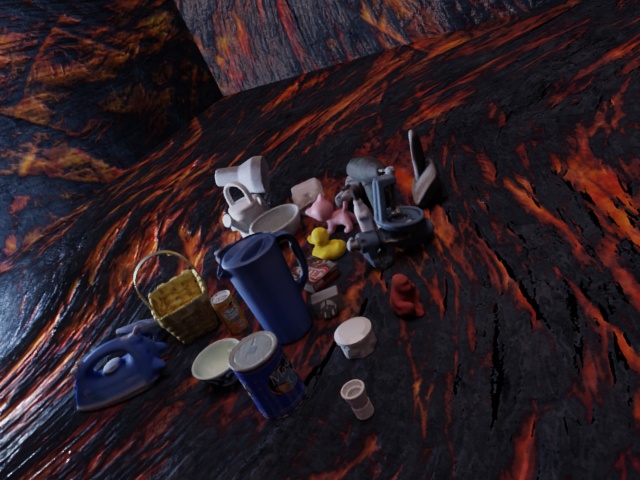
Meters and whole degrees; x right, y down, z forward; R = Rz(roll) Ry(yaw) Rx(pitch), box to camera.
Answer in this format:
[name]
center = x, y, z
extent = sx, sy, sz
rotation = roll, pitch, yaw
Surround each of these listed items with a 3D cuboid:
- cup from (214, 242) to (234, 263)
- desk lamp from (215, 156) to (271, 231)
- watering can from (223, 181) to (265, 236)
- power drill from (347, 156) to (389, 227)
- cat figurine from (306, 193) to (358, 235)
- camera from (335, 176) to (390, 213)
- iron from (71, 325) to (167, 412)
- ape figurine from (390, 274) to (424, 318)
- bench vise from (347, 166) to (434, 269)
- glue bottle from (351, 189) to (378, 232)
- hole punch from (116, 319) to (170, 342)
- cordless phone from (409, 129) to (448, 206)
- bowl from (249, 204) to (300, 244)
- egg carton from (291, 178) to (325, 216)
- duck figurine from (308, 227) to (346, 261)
[cup]
center = -0.246, 0.065, 1.635
extent = 0.117, 0.095, 0.092
rotation = -1, 36, 40
[desk lamp]
center = -0.241, -0.161, 1.899
extent = 0.203, 0.214, 0.118
rotation = -18, 28, 16
[watering can]
center = -0.238, -0.095, 1.802
extent = 0.100, 0.194, 0.173
rotation = -18, 28, 16
[power drill]
center = 0.150, -0.132, 1.512
extent = 0.076, 0.209, 0.229
rotation = -31, 27, -9
[cat figurine]
center = 0.030, -0.078, 1.622
extent = 0.127, 0.118, 0.067
rotation = -9, 32, 31
[camera]
center = 0.132, -0.139, 1.659
extent = 0.136, 0.101, 0.143
rotation = 3, 39, 44
[iron]
center = -0.503, 0.309, 1.379
extent = 0.258, 0.142, 0.118
rotation = -27, 27, -2
[ape figurine]
center = 0.175, 0.111, 1.190
extent = 0.075, 0.092, 0.078
rotation = 0, 37, 41
[bench vise]
center = 0.156, -0.049, 1.348
extent = 0.208, 0.220, 0.121
rotation = -37, 29, -20
[glue bottle]
center = 0.114, -0.053, 1.444
extent = 0.037, 0.173, 0.078
rotation = -20, 28, 12
[hole punch]
center = -0.469, 0.241, 1.524
extent = 0.108, 0.091, 0.101
rotation = -8, 33, 32
[cordless phone]
center = 0.271, -0.197, 1.546
extent = 0.094, 0.185, 0.147
rotation = -21, 28, 10
[bowl]
center = -0.124, -0.035, 1.728
extent = 0.167, 0.075, 0.167
rotation = -20, 28, 12
[egg carton]
center = -0.037, -0.141, 1.845
extent = 0.107, 0.069, 0.150
rotation = -24, 27, 4
[duck figurine]
center = 0.014, 0.005, 1.524
extent = 0.104, 0.086, 0.078
rotation = -6, 33, 34
